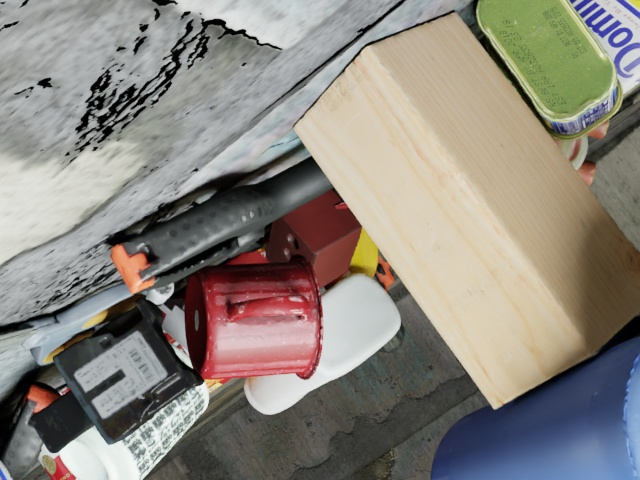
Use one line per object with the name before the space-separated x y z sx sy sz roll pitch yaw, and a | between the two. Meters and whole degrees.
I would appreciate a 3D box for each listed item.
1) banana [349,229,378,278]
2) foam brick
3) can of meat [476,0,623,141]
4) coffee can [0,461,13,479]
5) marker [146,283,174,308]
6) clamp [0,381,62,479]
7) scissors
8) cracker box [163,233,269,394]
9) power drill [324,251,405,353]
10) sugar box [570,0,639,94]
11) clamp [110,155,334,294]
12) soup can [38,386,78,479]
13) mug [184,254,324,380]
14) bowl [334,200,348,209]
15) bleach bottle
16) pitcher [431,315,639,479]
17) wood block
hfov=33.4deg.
banana | 0.053 -0.033 0.900 0.037 0.069 0.198 -79 -164 -46
foam brick | -0.006 0.001 0.865 0.051 0.053 0.078 -31 157 -25
can of meat | 0.143 -0.116 0.667 0.057 0.102 0.083 -35 171 13
coffee can | -0.286 0.199 0.732 0.103 0.103 0.140 -36 172 9
marker | -0.142 0.059 0.817 0.020 0.020 0.121 -29 171 -39
clamp | -0.243 0.173 0.842 0.172 0.039 0.120 130 -28 -52
scissors | -0.187 0.068 0.679 0.096 0.016 0.201 -40 171 32
cracker box | -0.088 0.082 0.995 0.164 0.072 0.214 -35 172 -11
power drill | 0.087 0.005 1.028 0.187 0.057 0.184 -40 131 -7
sugar box | 0.232 -0.176 0.712 0.176 0.093 0.048 -37 172 8
clamp | -0.046 -0.017 0.681 0.165 0.036 0.209 -35 175 32
soup can | -0.218 0.187 0.959 0.068 0.102 0.068 -35 173 -5
mug | -0.047 0.056 0.762 0.081 0.093 0.117 -2 171 -20
bowl | 0.084 -0.065 0.779 0.162 0.055 0.162 -11 179 0
bleach bottle | -0.013 0.113 1.019 0.102 0.068 0.251 -35 174 -25
pitcher | 0.167 0.123 0.621 0.149 0.145 0.243 -15 168 -26
wood block | 0.091 -0.019 0.631 0.090 0.206 0.090 -29 171 -42
